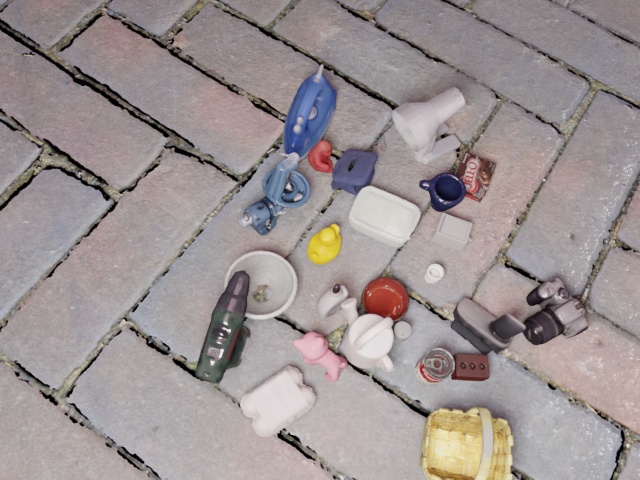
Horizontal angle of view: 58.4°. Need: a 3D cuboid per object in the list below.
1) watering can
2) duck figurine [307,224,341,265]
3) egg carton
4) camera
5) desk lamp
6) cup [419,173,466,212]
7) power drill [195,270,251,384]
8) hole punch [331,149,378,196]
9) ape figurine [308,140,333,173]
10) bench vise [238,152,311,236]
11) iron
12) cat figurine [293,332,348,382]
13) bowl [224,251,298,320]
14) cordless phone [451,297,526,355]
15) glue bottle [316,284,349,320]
[{"bbox_3d":[0.104,0.209,1.252,0.172,0.194,0.101,34,69,10],"label":"watering can"},{"bbox_3d":[0.013,0.005,1.389,0.077,0.086,0.105,36,69,11],"label":"duck figurine"},{"bbox_3d":[-0.090,0.352,1.244,0.150,0.069,0.107,-33,73,-16],"label":"egg carton"},{"bbox_3d":[0.542,0.176,1.353,0.137,0.101,0.143,-25,71,-14],"label":"camera"},{"bbox_3d":[0.278,-0.292,1.466,0.203,0.213,0.118,-28,72,-15],"label":"desk lamp"},{"bbox_3d":[0.302,-0.114,1.458,0.117,0.095,0.092,14,67,2],"label":"cup"},{"bbox_3d":[-0.197,0.197,1.225,0.075,0.208,0.230,16,67,2],"label":"power drill"},{"bbox_3d":[0.087,-0.179,1.469,0.101,0.091,0.109,23,67,5],"label":"hole punch"},{"bbox_3d":[0.007,-0.223,1.481,0.076,0.092,0.078,24,68,6],"label":"ape figurine"},{"bbox_3d":[-0.097,-0.105,1.353,0.121,0.220,0.208,28,68,8],"label":"bench vise"},{"bbox_3d":[-0.035,-0.328,1.495,0.118,0.141,0.258,18,67,3],"label":"iron"},{"bbox_3d":[0.004,0.250,1.268,0.127,0.118,0.067,33,69,9],"label":"cat figurine"},{"bbox_3d":[-0.137,0.114,1.337,0.167,0.075,0.167,2,67,-4],"label":"bowl"},{"bbox_3d":[0.383,0.178,1.293,0.147,0.185,0.094,35,69,10],"label":"cordless phone"},{"bbox_3d":[0.033,0.130,1.291,0.078,0.173,0.037,-28,72,-15],"label":"glue bottle"}]
